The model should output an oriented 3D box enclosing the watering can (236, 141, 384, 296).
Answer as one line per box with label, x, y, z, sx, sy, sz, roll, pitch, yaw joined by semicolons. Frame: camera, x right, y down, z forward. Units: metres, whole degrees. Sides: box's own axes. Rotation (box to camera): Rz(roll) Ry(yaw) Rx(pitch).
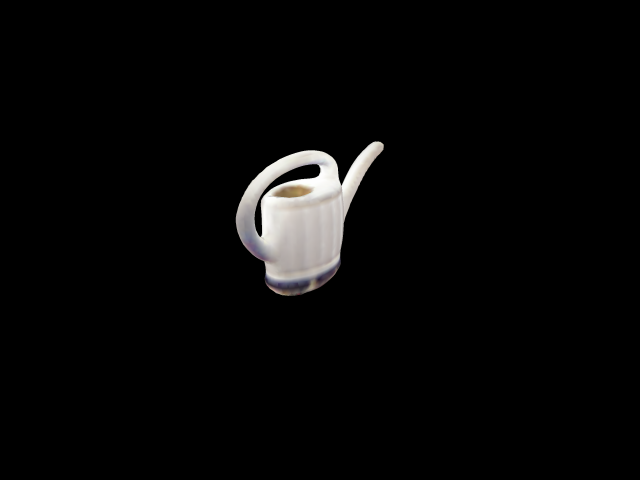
watering can;0.003;-0.043;0.850;0.104;0.220;0.351;18;28;38
